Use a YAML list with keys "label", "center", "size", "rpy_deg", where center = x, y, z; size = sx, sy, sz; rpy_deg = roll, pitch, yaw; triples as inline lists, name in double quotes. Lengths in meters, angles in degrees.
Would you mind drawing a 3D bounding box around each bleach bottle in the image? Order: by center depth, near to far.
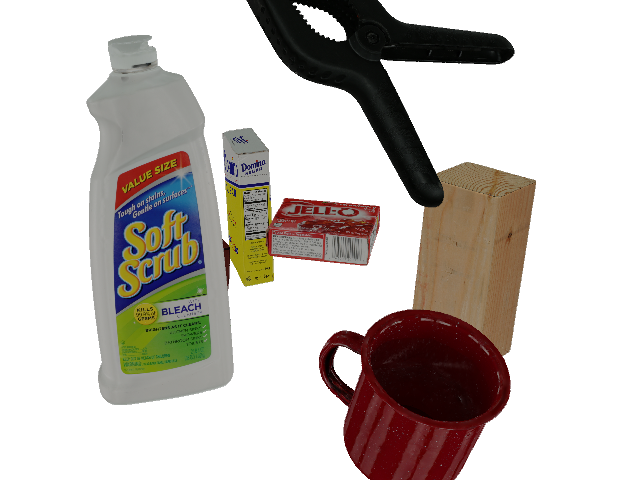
- label: "bleach bottle"
  center: [-0.122, -0.014, 0.742]
  size: [0.102, 0.251, 0.068]
  rpy_deg: [-8, 20, -7]

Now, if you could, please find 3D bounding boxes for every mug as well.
- label: "mug"
  center: [0.050, 0.098, 0.667]
  size: [0.117, 0.082, 0.093]
  rpy_deg: [26, 43, 12]

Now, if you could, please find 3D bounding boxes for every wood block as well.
- label: "wood block"
  center: [0.166, 0.029, 1.178]
  size: [0.090, 0.206, 0.090]
  rpy_deg: [19, 25, 33]

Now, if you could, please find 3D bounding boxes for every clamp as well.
- label: "clamp"
  center: [0.032, -0.127, 0.762]
  size: [0.210, 0.164, 0.036]
  rpy_deg: [27, -30, -10]

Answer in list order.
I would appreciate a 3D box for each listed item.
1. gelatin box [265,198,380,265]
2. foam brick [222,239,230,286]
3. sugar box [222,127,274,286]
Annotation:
- label: "gelatin box"
  center: [0.003, -0.009, 0.926]
  size: [0.089, 0.030, 0.073]
  rpy_deg: [6, 24, 9]
- label: "foam brick"
  center: [-0.137, 0.026, 1.091]
  size: [0.078, 0.051, 0.053]
  rpy_deg: [-7, 21, -20]
- label: "sugar box"
  center: [-0.090, -0.042, 1.326]
  size: [0.048, 0.176, 0.093]
  rpy_deg: [-10, 25, -14]
